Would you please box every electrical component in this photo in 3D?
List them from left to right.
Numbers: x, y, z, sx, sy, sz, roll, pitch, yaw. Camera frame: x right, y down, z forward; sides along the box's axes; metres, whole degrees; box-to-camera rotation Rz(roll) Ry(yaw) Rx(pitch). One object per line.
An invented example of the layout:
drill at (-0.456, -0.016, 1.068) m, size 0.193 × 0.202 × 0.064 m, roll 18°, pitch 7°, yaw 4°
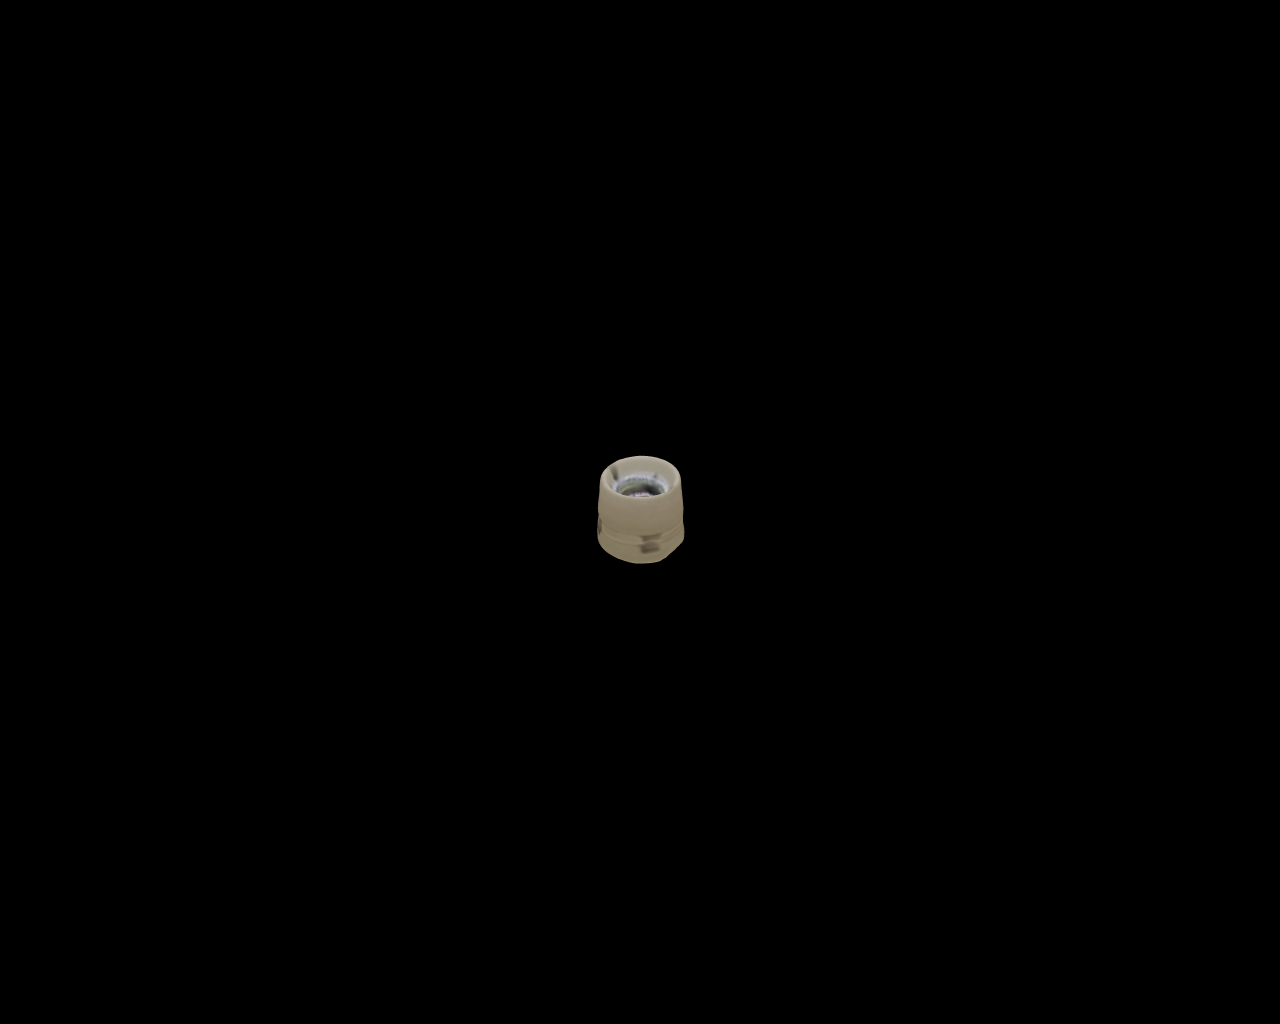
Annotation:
electrical component at (0.001, -0.003, 0.650) m, size 0.055 × 0.047 × 0.055 m, roll 0°, pitch 36°, yaw 0°
